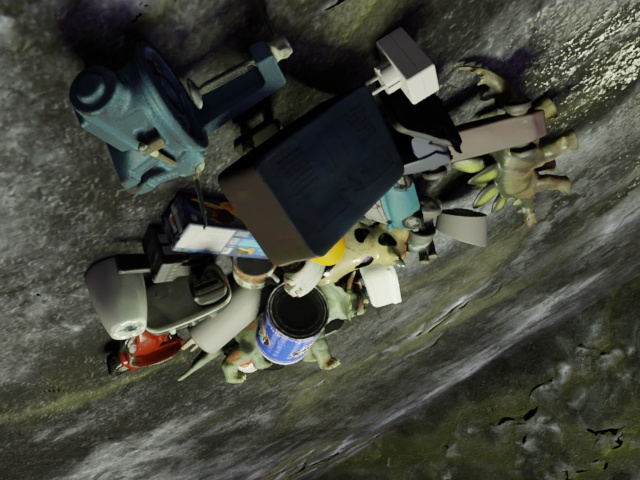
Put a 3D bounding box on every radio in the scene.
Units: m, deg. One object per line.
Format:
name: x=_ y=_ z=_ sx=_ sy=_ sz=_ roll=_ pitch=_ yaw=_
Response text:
radio: x=0.003 y=-0.079 z=0.633 sx=0.073 sy=0.131 sz=0.229 roll=-13 pitch=-156 yaw=46

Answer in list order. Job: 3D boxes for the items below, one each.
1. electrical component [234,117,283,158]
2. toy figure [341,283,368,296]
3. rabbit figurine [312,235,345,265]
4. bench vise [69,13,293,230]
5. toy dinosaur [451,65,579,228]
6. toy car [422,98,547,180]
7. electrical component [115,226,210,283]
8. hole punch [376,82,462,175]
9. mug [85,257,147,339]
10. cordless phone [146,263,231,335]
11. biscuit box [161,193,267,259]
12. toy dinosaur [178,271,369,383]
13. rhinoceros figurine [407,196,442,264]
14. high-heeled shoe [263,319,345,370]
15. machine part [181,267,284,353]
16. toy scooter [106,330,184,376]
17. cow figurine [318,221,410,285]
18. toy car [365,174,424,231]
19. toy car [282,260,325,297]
electrical component: x=-0.076 y=-0.127 z=0.664 sx=0.063 sy=0.094 sz=0.021 roll=-32 pitch=113 yaw=5
toy figure: x=0.033 y=0.130 z=1.157 sx=0.154 sy=0.064 sz=0.057 roll=-24 pitch=141 yaw=-6
rabbit figurine: x=-0.017 y=-0.048 z=0.743 sx=0.122 sy=0.173 sz=0.162 roll=-28 pitch=154 yaw=6
bench vise: x=-0.131 y=-0.137 z=0.574 sx=0.241 sy=0.129 sz=0.223 roll=-27 pitch=153 yaw=7
toy dinosaur: x=0.339 y=-0.153 z=0.945 sx=0.199 sy=0.105 sz=0.470 roll=-27 pitch=139 yaw=6
toy car: x=0.237 y=-0.155 z=0.819 sx=0.202 sy=0.053 sz=0.089 roll=-15 pitch=115 yaw=11
electrical component: x=-0.228 y=0.020 z=0.772 sx=0.119 sy=0.075 sz=0.047 roll=2 pitch=139 yaw=-37
hole punch: x=0.123 y=-0.149 z=0.752 sx=0.116 sy=0.142 sz=0.092 roll=6 pitch=135 yaw=-24
mug: x=-0.298 y=0.097 z=0.797 sx=0.081 sy=0.107 sz=0.109 roll=-5 pitch=140 yaw=-32
cordless phone: x=-0.203 y=0.095 z=0.810 sx=0.147 sy=0.088 sz=0.184 roll=-21 pitch=-176 yaw=-14
biscuit box: x=-0.129 y=-0.017 z=0.806 sx=0.202 sy=0.063 sz=0.059 roll=7 pitch=134 yaw=-45
toy dinosaur: x=-0.088 y=0.162 z=1.048 sx=0.405 sy=0.192 sz=0.131 roll=-8 pitch=180 yaw=-7
rhinoceros figurine: x=0.187 y=-0.019 z=1.018 sx=0.073 sy=0.112 sz=0.190 roll=5 pitch=161 yaw=2
high-heeled shoe: x=-0.054 y=0.218 z=1.246 sx=0.249 sy=0.086 sz=0.145 roll=-26 pitch=-173 yaw=33
machine part: x=-0.153 y=0.124 z=0.968 sx=0.243 sy=0.079 sz=0.079 roll=-41 pitch=148 yaw=7
toy scooter: x=-0.299 y=0.175 z=0.948 sx=0.135 sy=0.075 sz=0.183 roll=-8 pitch=147 yaw=-32
cow figurine: x=0.068 y=0.016 z=0.941 sx=0.195 sy=0.127 sz=0.085 roll=-27 pitch=176 yaw=-1
toy car: x=0.106 y=-0.079 z=0.870 sx=0.103 sy=0.109 sz=0.161 roll=-16 pitch=142 yaw=13
toy car: x=-0.002 y=-0.003 z=0.850 sx=0.201 sy=0.056 sz=0.073 roll=-64 pitch=159 yaw=-17
